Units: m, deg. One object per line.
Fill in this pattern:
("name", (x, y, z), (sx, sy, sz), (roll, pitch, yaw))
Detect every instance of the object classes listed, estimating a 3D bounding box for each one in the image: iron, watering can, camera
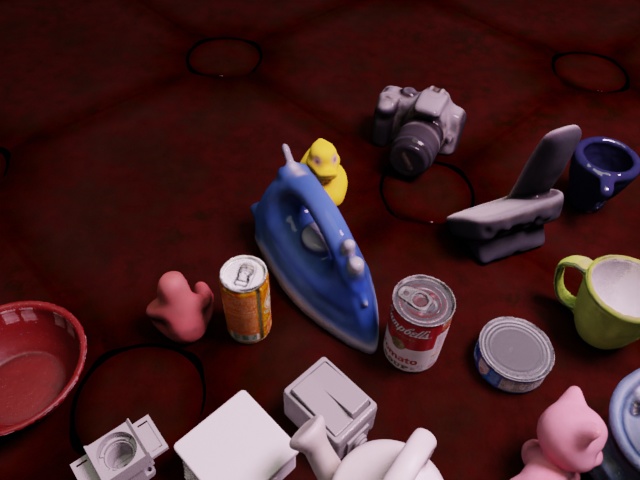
("iron", (0.006, 0.003, 0.700), (0.119, 0.141, 0.257), (-21, 53, -20))
("watering can", (0.049, 0.218, 0.476), (0.172, 0.194, 0.101), (14, 49, 10))
("camera", (0.143, -0.173, 0.889), (0.143, 0.101, 0.137), (20, 51, 14))

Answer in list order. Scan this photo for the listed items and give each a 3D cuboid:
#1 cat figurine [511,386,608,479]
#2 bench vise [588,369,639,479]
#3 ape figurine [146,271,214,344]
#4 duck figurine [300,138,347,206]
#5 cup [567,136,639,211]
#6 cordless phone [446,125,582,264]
("cat figurine", (0.226, 0.208, 0.545), (0.067, 0.118, 0.128), (34, 56, 25))
("bench vise", (0.366, 0.146, 0.537), (0.208, 0.220, 0.121), (-28, 55, -25))
("ape figurine", (-0.163, 0.071, 0.664), (0.078, 0.092, 0.076), (-8, 49, -9))
("duck figurine", (0.002, -0.109, 0.835), (0.077, 0.086, 0.104), (-9, 49, -10))
("cup", (0.396, -0.078, 0.821), (0.091, 0.095, 0.118), (14, 49, 10))
("cordless phone", (0.253, -0.069, 0.745), (0.148, 0.185, 0.094), (-20, 52, -19))
